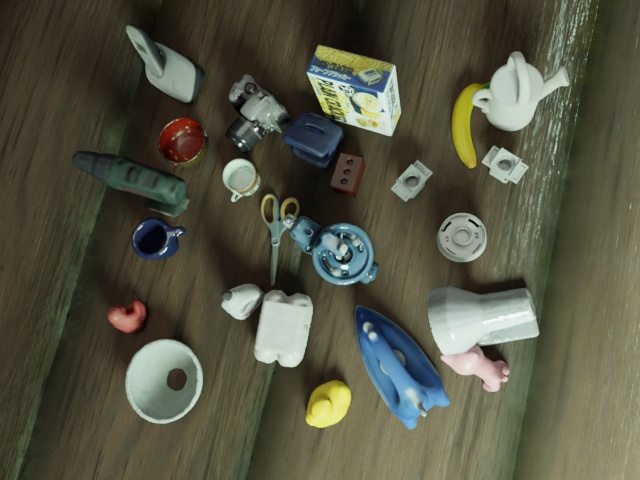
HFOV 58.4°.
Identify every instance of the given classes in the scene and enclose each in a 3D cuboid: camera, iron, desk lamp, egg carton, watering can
[{"bbox_3d":[-0.157,-0.274,1.260,0.143,0.101,0.137,43,89,15],"label":"camera"},{"bbox_3d":[0.133,0.227,1.085,0.118,0.141,0.258,-36,75,2],"label":"iron"},{"bbox_3d":[0.298,0.135,1.035,0.203,0.214,0.118,-12,77,8],"label":"desk lamp"},{"bbox_3d":[-0.074,0.180,1.170,0.107,0.069,0.150,7,80,12],"label":"egg carton"},{"bbox_3d":[0.388,-0.299,1.115,0.173,0.194,0.101,-31,75,4],"label":"watering can"}]

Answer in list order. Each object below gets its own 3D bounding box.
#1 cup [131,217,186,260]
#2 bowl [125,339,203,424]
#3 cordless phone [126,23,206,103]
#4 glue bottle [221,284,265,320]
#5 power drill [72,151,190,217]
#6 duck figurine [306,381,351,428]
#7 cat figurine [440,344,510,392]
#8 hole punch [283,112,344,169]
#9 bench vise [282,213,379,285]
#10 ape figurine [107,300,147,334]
[{"bbox_3d":[-0.334,0.000,1.242,0.117,0.095,0.091,-18,76,7],"label":"cup"},{"bbox_3d":[-0.312,0.290,1.190,0.167,0.075,0.167,-2,78,10],"label":"bowl"},{"bbox_3d":[-0.349,-0.398,1.277,0.147,0.185,0.094,29,85,15],"label":"cordless phone"},{"bbox_3d":[-0.164,0.119,1.145,0.037,0.173,0.078,39,88,16],"label":"glue bottle"},{"bbox_3d":[-0.376,-0.117,1.214,0.229,0.208,0.076,15,82,13],"label":"power drill"},{"bbox_3d":[0.012,0.322,1.117,0.077,0.086,0.104,44,89,16],"label":"duck figurine"},{"bbox_3d":[0.291,0.231,1.067,0.127,0.118,0.067,29,85,15],"label":"cat figurine"},{"bbox_3d":[-0.014,-0.223,1.228,0.108,0.091,0.101,26,85,15],"label":"hole punch"},{"bbox_3d":[0.007,0.015,1.110,0.207,0.220,0.121,13,82,13],"label":"bench vise"},{"bbox_3d":[-0.419,0.163,1.227,0.077,0.092,0.076,-13,77,8],"label":"ape figurine"}]
